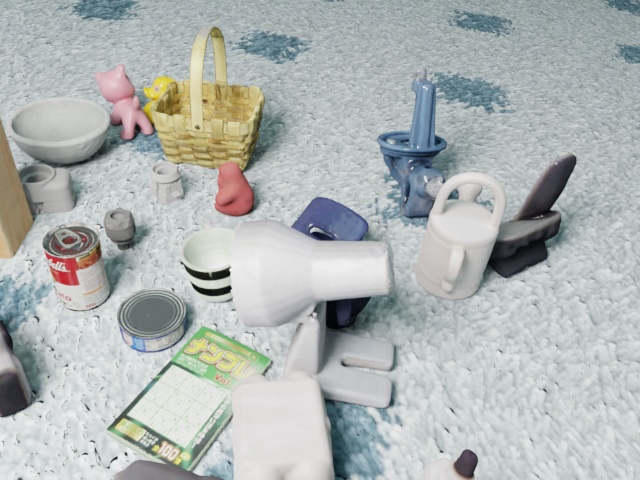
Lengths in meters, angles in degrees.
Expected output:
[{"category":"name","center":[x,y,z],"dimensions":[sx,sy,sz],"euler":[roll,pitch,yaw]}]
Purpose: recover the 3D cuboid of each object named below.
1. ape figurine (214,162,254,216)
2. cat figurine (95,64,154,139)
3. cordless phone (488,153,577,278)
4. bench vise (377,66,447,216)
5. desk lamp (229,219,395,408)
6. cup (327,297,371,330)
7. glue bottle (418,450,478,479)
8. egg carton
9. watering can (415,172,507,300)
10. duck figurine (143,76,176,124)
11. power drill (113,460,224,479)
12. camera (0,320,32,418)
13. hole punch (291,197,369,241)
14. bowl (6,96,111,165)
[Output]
[{"category":"ape figurine","center":[-0.144,-0.088,0.929],"dimensions":[0.076,0.092,0.078],"euler":[21,43,15]},{"category":"cat figurine","center":[-0.373,-0.271,1.087],"dimensions":[0.067,0.118,0.127],"euler":[-26,51,-32]},{"category":"cordless phone","center":[0.313,-0.046,0.876],"dimensions":[0.148,0.185,0.094],"euler":[-24,50,-31]},{"category":"bench vise","center":[0.179,-0.162,0.964],"dimensions":[0.122,0.220,0.206],"euler":[-17,46,-25]},{"category":"desk lamp","center":[0.000,0.079,0.666],"dimensions":[0.203,0.213,0.118],"euler":[9,41,2]},{"category":"cup","center":[0.028,0.083,0.756],"dimensions":[0.091,0.095,0.117],"euler":[4,41,-3]},{"category":"glue bottle","center":[0.117,0.240,0.528],"dimensions":[0.037,0.173,0.078],"euler":[-14,45,-22]},{"category":"egg carton","center":[-0.041,0.212,0.617],"dimensions":[0.107,0.069,0.150],"euler":[-2,42,-10]},{"category":"watering can","center":[0.202,-0.020,0.824],"dimensions":[0.101,0.194,0.172],"euler":[0,41,-8]},{"category":"duck figurine","center":[-0.299,-0.281,1.134],"dimensions":[0.105,0.086,0.077],"euler":[-7,43,-15]},{"category":"power drill","center":[-0.047,0.268,0.446],"dimensions":[0.229,0.208,0.076],"euler":[16,42,10]},{"category":"camera","center":[-0.412,0.137,0.626],"dimensions":[0.137,0.101,0.142],"euler":[-27,51,-33]},{"category":"hole punch","center":[0.008,0.003,0.848],"dimensions":[0.108,0.091,0.101],"euler":[29,45,23]},{"category":"bowl","center":[-0.452,-0.181,1.006],"dimensions":[0.167,0.075,0.167],"euler":[4,41,-3]}]
